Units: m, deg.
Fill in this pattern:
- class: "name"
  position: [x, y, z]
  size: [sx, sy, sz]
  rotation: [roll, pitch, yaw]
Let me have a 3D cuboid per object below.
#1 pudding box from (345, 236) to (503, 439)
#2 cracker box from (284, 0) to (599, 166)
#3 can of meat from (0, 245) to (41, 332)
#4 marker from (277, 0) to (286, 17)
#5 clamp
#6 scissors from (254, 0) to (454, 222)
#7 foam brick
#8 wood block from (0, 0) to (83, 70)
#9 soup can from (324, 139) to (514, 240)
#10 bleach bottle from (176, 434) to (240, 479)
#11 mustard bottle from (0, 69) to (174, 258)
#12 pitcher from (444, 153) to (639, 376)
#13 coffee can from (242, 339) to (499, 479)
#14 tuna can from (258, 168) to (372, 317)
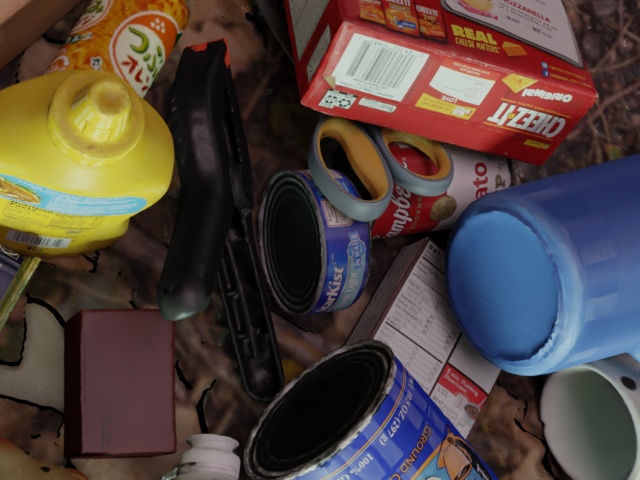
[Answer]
- class: "pudding box"
  position: [0.068, 0.068, 0.669]
  size: [0.090, 0.039, 0.113]
  rotation: [37, 64, -11]
- class: "cracker box"
  position: [0.060, -0.156, 0.655]
  size: [0.164, 0.072, 0.214]
  rotation: [11, 47, -22]
- class: "can of meat"
  position: [-0.205, 0.036, 0.544]
  size: [0.084, 0.058, 0.102]
  rotation: [29, 67, -13]
- class: "marker"
  position: [0.029, -0.152, 0.712]
  size: [0.121, 0.020, 0.020]
  rotation: [1, 78, -24]
- class: "clamp"
  position: [-0.059, -0.024, 0.588]
  size: [0.036, 0.164, 0.210]
  rotation: [-10, 72, 8]
- class: "scissors"
  position: [0.018, -0.089, 0.644]
  size: [0.096, 0.016, 0.202]
  rotation: [2, 49, -21]
- class: "foam brick"
  position: [-0.109, 0.079, 0.579]
  size: [0.052, 0.051, 0.078]
  rotation: [3, 77, -22]
- class: "wood block"
  position: [-0.153, -0.188, 0.599]
  size: [0.090, 0.091, 0.205]
  rotation: [45, 65, -8]
- class: "soup can"
  position: [0.061, -0.037, 0.672]
  size: [0.102, 0.069, 0.068]
  rotation: [-7, 81, -25]
- class: "bleach bottle"
  position: [-0.067, 0.220, 0.508]
  size: [0.068, 0.103, 0.251]
  rotation: [14, 61, -20]
- class: "mustard bottle"
  position: [-0.124, -0.038, 0.520]
  size: [0.096, 0.192, 0.058]
  rotation: [11, 74, -21]
- class: "pitcher"
  position: [0.204, 0.016, 0.665]
  size: [0.242, 0.149, 0.145]
  rotation: [-12, 111, -34]
- class: "coffee can"
  position: [0.040, 0.140, 0.591]
  size: [0.140, 0.103, 0.102]
  rotation: [50, 64, -18]
- class: "tuna can"
  position: [-0.004, 0.001, 0.625]
  size: [0.033, 0.086, 0.086]
  rotation: [-5, 80, -27]
